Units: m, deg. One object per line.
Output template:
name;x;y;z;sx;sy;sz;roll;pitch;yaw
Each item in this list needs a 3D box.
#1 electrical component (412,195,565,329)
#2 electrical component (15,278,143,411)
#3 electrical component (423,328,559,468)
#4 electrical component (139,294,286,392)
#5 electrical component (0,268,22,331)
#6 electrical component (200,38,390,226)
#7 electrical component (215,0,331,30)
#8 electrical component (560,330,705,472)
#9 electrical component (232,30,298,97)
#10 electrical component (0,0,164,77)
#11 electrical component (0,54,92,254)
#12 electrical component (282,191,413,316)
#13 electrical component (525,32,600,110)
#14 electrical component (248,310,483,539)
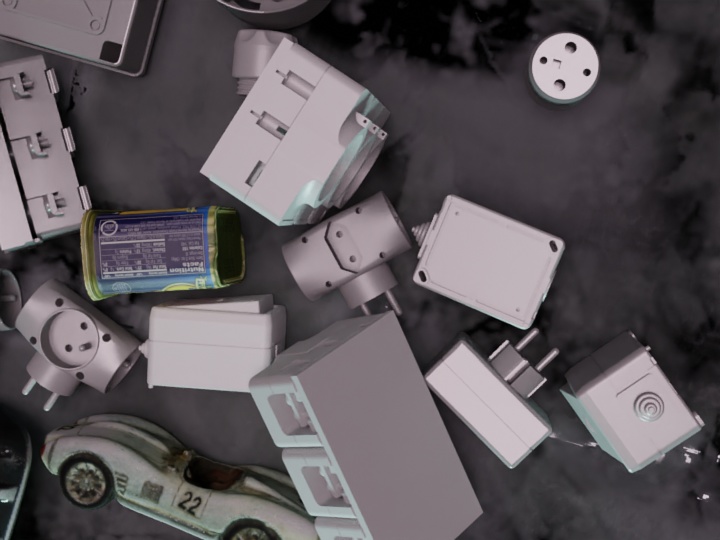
electrical component;0.080;-0.008;0.703;0.096;0.061;0.061;23;95;10
electrical component;-0.203;0.060;0.742;0.077;0.044;0.079;36;96;3
electrical component;0.097;0.072;0.710;0.083;0.047;0.075;45;97;2
electrical component;-0.101;0.046;0.721;0.096;0.062;0.061;4;94;6
electrical component;-0.278;0.042;0.748;0.077;0.044;0.079;-7;93;6
electrical component;-0.030;-0.077;0.661;0.062;0.150;0.089;34;96;4
electrical component;-0.060;-0.207;0.697;0.099;0.064;0.099;-1;84;7
electrical component;0.168;0.084;0.678;0.061;0.096;0.061;-35;90;7
electrical component;-0.064;-0.127;0.716;0.043;0.043;0.062;7;96;5
electrical component;-0.188;-0.196;0.717;0.109;0.056;0.108;16;95;5
electrical component;-0.225;-0.079;0.724;0.063;0.079;0.121;-16;92;-15
electrical component;0.000;0.000;0.717;0.077;0.043;0.079;-28;90;7
electrical component;0.129;-0.127;0.689;0.045;0.055;0.045;0;94;6
electrical component;0.003;0.114;0.688;0.062;0.089;0.150;-12;105;50
